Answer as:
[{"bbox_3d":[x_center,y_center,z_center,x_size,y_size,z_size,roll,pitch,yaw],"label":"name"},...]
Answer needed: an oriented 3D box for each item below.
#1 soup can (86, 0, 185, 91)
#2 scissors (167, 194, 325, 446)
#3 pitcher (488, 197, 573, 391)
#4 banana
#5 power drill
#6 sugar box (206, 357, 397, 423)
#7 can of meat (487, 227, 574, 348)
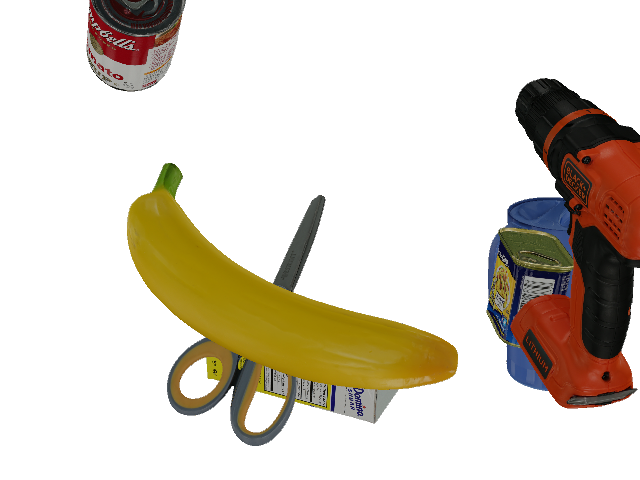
[{"bbox_3d":[-0.140,-0.162,0.799,0.068,0.068,0.102,0,-16,-14],"label":"soup can"},{"bbox_3d":[-0.050,0.048,0.743,0.096,0.201,0.016,0,-36,7],"label":"scissors"},{"bbox_3d":[0.298,0.073,1.408,0.149,0.243,0.145,5,21,13],"label":"pitcher"},{"bbox_3d":[-0.030,0.023,0.509,0.198,0.069,0.037,34,-25,26],"label":"banana"},{"bbox_3d":[0.171,0.003,0.715,0.057,0.188,0.184,-8,35,-10],"label":"power drill"},{"bbox_3d":[-0.012,0.116,1.027,0.176,0.048,0.093,9,25,21],"label":"sugar box"},{"bbox_3d":[0.190,0.044,0.977,0.057,0.084,0.102,6,18,-4],"label":"can of meat"}]
